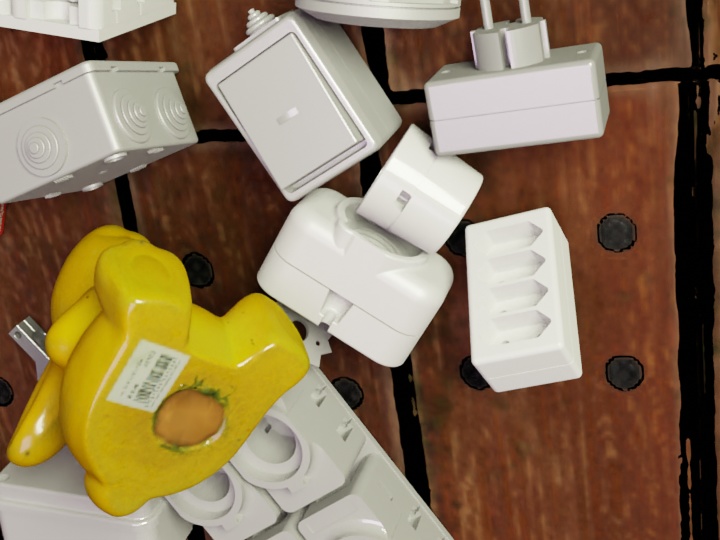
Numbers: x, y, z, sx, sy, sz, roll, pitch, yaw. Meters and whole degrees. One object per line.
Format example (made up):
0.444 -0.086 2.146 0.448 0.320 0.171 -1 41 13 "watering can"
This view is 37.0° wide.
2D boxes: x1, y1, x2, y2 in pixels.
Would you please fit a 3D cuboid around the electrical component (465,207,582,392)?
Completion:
0.092 0.024 0.570 0.047 0.083 0.075 -13 146 21 "electrical component"

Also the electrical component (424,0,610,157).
0.076 -0.102 0.532 0.083 0.047 0.075 -5 110 19 "electrical component"

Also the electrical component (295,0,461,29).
0.010 -0.145 0.517 0.080 0.080 0.051 9 109 13 "electrical component"

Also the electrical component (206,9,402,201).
-0.033 -0.093 0.561 0.062 0.061 0.096 -30 101 25 "electrical component"

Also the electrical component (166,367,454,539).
-0.038 0.143 0.661 0.105 0.060 0.186 -34 99 26 "electrical component"

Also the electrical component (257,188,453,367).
0.000 0.000 0.594 0.095 0.053 0.059 32 117 2 "electrical component"

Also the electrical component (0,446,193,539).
-0.168 0.147 0.693 0.113 0.078 0.057 5 116 15 "electrical component"

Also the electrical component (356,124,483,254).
0.032 -0.041 0.567 0.047 0.055 0.055 33 117 -3 "electrical component"

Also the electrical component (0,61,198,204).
-0.148 -0.074 0.584 0.100 0.100 0.048 -19 92 23 "electrical component"

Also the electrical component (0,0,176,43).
-0.182 -0.168 0.559 0.150 0.089 0.061 11 115 12 "electrical component"
